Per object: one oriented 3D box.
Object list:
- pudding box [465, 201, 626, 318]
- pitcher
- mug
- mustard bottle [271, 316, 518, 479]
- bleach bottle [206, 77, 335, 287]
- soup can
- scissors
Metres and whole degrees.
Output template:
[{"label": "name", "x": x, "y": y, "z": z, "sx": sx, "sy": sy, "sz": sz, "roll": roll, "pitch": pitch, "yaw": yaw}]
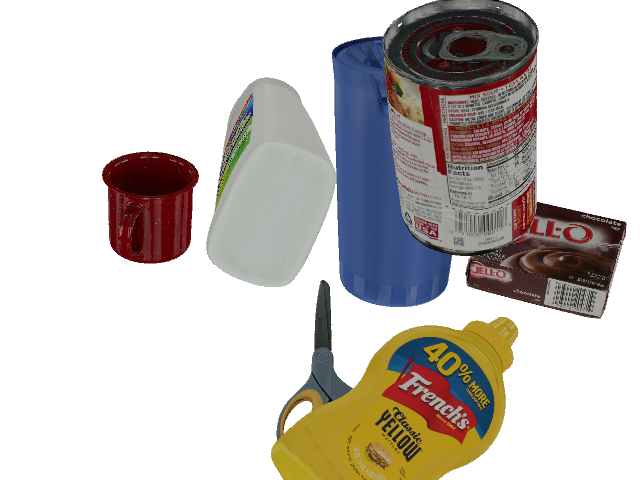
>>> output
[{"label": "pudding box", "x": 0.185, "y": 0.011, "z": 0.874, "sx": 0.113, "sy": 0.039, "sz": 0.090, "roll": 16, "pitch": 45, "yaw": 15}, {"label": "pitcher", "x": 0.078, "y": -0.069, "z": 1.017, "sx": 0.149, "sy": 0.243, "sz": 0.145, "roll": -15, "pitch": 30, "yaw": -30}, {"label": "mug", "x": -0.170, "y": -0.025, "z": 1.044, "sx": 0.093, "sy": 0.081, "sz": 0.117, "roll": 10, "pitch": 32, "yaw": 6}, {"label": "mustard bottle", "x": 0.065, "y": 0.112, "z": 0.703, "sx": 0.191, "sy": 0.096, "sz": 0.058, "roll": -38, "pitch": -8, "yaw": -28}, {"label": "bleach bottle", "x": -0.044, "y": -0.060, "z": 0.801, "sx": 0.068, "sy": 0.103, "sz": 0.251, "roll": 21, "pitch": 17, "yaw": -14}, {"label": "soup can", "x": 0.067, "y": -0.051, "z": 0.496, "sx": 0.068, "sy": 0.102, "sz": 0.068, "roll": -6, "pitch": 42, "yaw": 5}, {"label": "scissors", "x": 0.019, "y": 0.116, "z": 0.949, "sx": 0.096, "sy": 0.201, "sz": 0.016, "roll": 9, "pitch": -42, "yaw": 14}]
